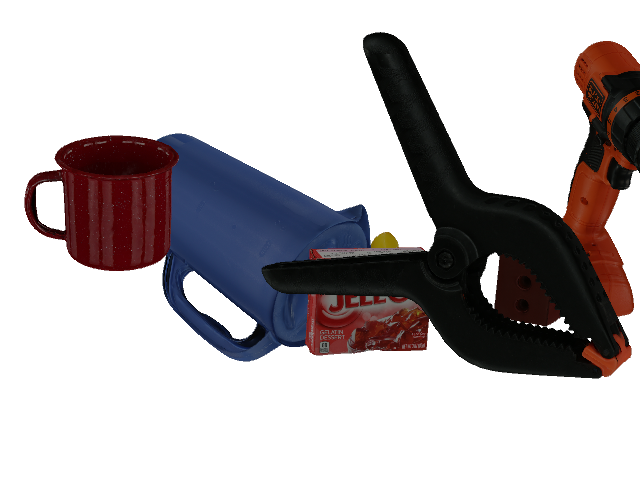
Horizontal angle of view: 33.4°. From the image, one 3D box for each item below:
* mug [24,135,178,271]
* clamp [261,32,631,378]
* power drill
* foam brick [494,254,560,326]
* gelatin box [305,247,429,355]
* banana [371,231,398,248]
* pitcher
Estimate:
[{"bbox_3d":[-0.169,-0.028,0.825,0.117,0.081,0.093,-3,25,-16],"label":"mug"},{"bbox_3d":[0.072,-0.004,0.564,0.210,0.165,0.036,29,25,25],"label":"clamp"},{"bbox_3d":[0.226,-0.036,0.810,0.057,0.188,0.184,2,34,-6],"label":"power drill"},{"bbox_3d":[0.194,0.033,0.978,0.053,0.078,0.051,10,15,28],"label":"foam brick"},{"bbox_3d":[0.035,0.044,0.776,0.089,0.073,0.030,-1,14,-14],"label":"gelatin box"},{"bbox_3d":[0.096,0.040,1.199,0.069,0.037,0.198,3,24,-30],"label":"banana"},{"bbox_3d":[-0.085,-0.002,1.034,0.243,0.145,0.148,32,33,32],"label":"pitcher"}]
